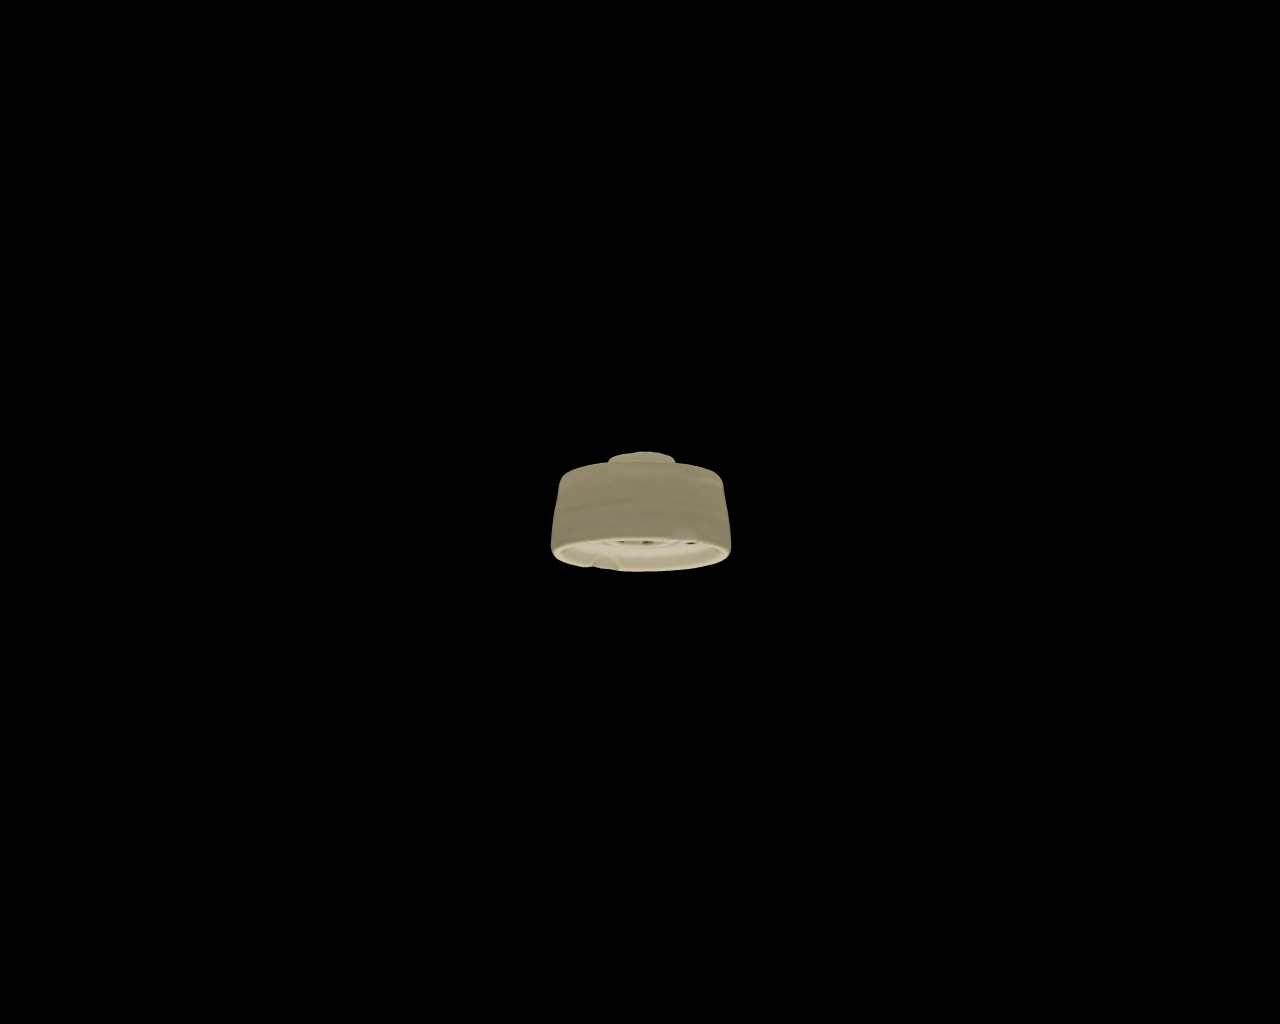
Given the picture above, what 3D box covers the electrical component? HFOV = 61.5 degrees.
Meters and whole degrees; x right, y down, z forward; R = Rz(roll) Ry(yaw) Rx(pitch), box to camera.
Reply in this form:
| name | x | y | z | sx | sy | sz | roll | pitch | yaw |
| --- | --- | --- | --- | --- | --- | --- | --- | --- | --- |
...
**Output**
| name | x | y | z | sx | sy | sz | roll | pitch | yaw |
| --- | --- | --- | --- | --- | --- | --- | --- | --- | --- |
| electrical component | 0.001 | -0.003 | 0.650 | 0.108 | 0.060 | 0.108 | 0 | -13 | 0 |
